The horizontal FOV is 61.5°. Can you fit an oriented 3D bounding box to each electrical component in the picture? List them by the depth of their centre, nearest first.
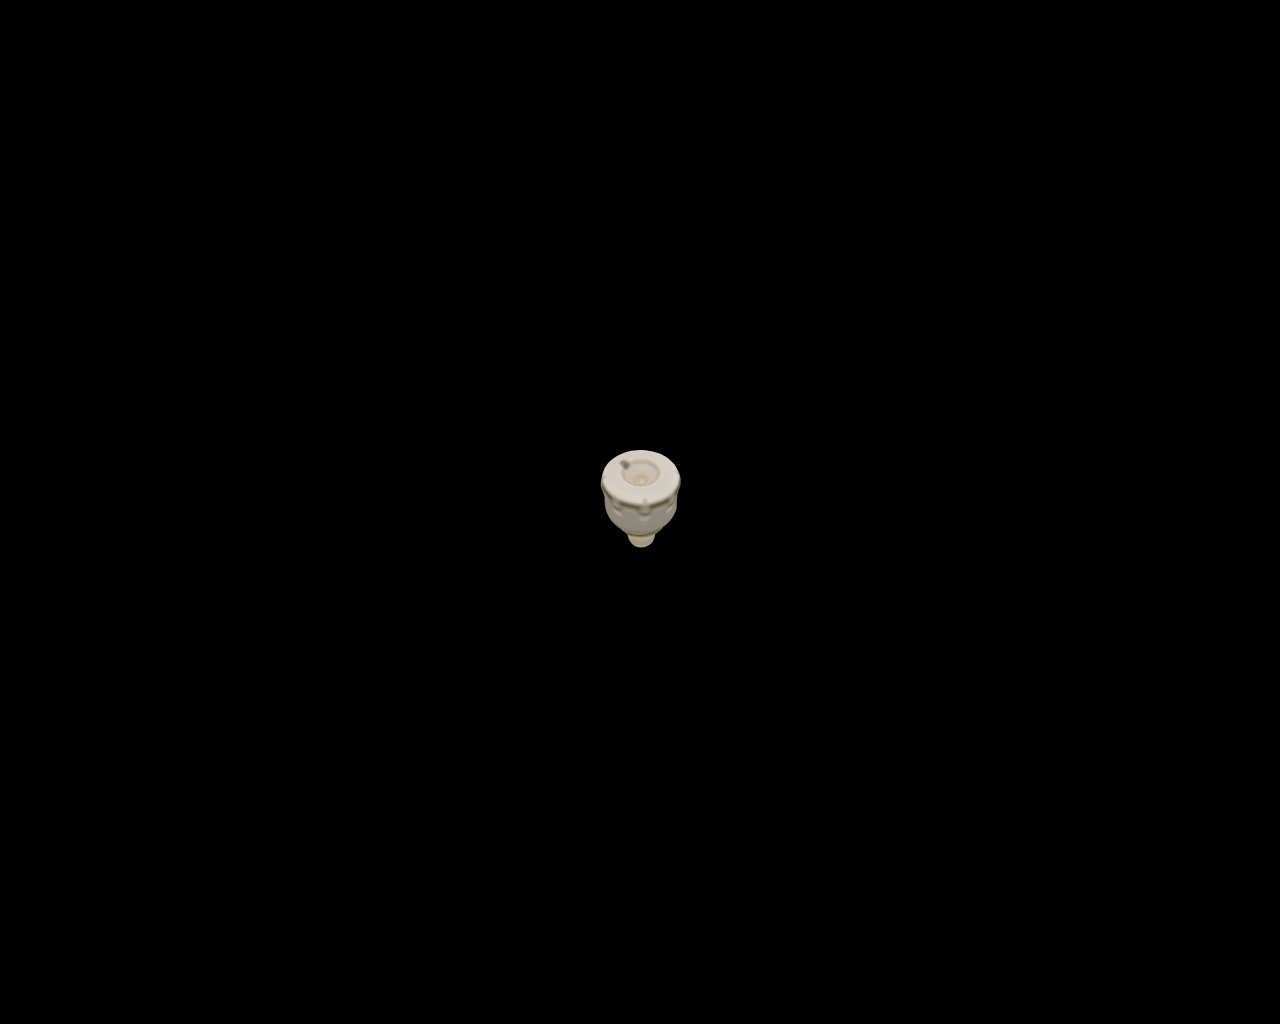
[{"bbox_3d":[0.001,-0.003,0.650,0.048,0.048,0.062,0,-44,0],"label":"electrical component"}]
